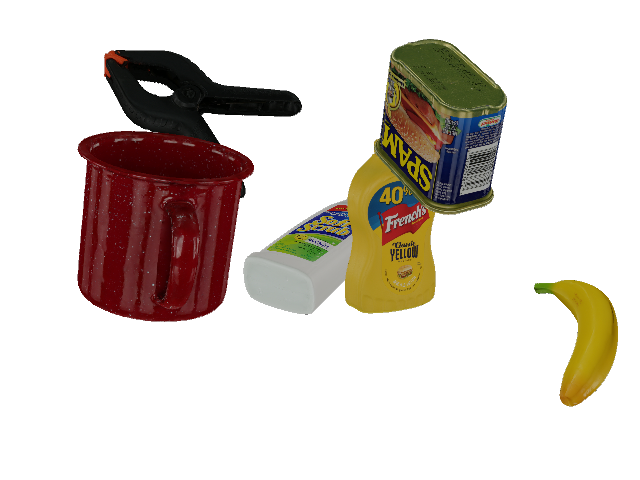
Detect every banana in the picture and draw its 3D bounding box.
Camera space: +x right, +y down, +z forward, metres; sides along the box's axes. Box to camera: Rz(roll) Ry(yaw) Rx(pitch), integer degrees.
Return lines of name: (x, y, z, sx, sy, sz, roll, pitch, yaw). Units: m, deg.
banana: (0.253, 0.089, 1.028, 0.070, 0.037, 0.197, -29, 23, 18)

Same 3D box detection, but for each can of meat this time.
can of meat: (0.084, -0.082, 0.754, 0.057, 0.084, 0.102, -14, 43, -23)

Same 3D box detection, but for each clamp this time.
clamp: (-0.103, -0.120, 0.917, 0.120, 0.171, 0.039, -48, -8, -37)

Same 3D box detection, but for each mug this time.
mug: (-0.083, -0.004, 0.565, 0.093, 0.081, 0.117, 2, 20, -22)

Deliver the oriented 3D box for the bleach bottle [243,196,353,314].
bleach bottle: (0.014, -0.003, 1.331, 0.103, 0.068, 0.250, 16, 36, 26)

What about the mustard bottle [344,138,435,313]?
mustard bottle: (0.073, -0.026, 1.079, 0.096, 0.192, 0.058, -8, 17, -26)
